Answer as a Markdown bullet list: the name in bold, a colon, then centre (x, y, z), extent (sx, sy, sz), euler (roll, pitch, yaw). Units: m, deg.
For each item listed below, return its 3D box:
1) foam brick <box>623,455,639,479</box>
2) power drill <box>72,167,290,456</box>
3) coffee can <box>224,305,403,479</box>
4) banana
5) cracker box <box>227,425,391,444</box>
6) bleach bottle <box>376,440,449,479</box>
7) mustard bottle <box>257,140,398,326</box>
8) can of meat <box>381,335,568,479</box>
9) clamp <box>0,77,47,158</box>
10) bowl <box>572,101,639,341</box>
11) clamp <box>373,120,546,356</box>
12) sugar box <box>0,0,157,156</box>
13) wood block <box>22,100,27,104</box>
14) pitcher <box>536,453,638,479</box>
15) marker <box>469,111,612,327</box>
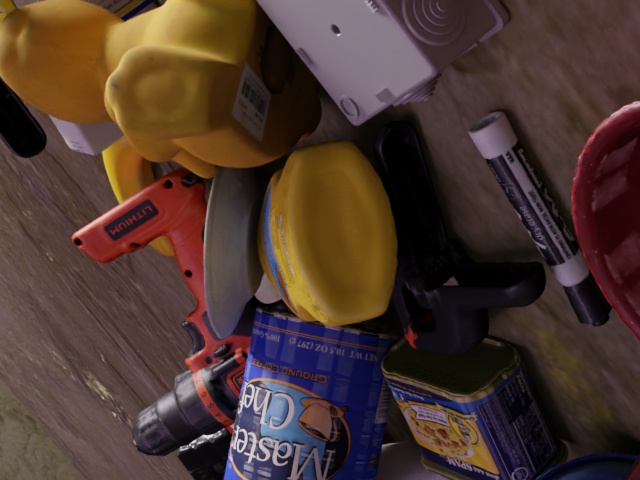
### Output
- **foam brick**: centre (0.185, 0.120, 0.534), extent (0.051, 0.053, 0.078), euler (39, 154, 22)
- **power drill**: centre (-0.103, 0.054, 0.807), extent (0.187, 0.184, 0.057), euler (56, -170, -6)
- **coffee can**: centre (-0.006, 0.122, 0.718), extent (0.103, 0.140, 0.103), euler (11, 178, 0)
- **banana**: centre (-0.144, -0.051, 0.861), extent (0.070, 0.037, 0.198), euler (43, 156, 16)
- **cracker box**: centre (-0.002, 0.190, 0.935), extent (0.213, 0.072, 0.164), euler (54, 155, -10)
- **bleach bottle**: centre (0.023, 0.199, 0.803), extent (0.251, 0.068, 0.102), euler (-13, 118, 38)
- **mustard bottle**: centre (-0.004, 0.001, 0.639), extent (0.192, 0.058, 0.096), euler (161, 96, -80)
- **can of meat**: centre (0.093, 0.105, 0.665), extent (0.102, 0.057, 0.084), euler (11, 134, 54)
- **clamp**: centre (-0.250, -0.148, 0.672), extent (0.210, 0.036, 0.164), euler (36, 152, 31)
- **bowl**: centre (0.172, 0.002, 0.377), extent (0.162, 0.055, 0.162), euler (38, 154, 22)
- **clamp**: centre (0.062, 0.009, 0.599), extent (0.120, 0.039, 0.172), euler (59, 161, 16)
- **sugar box**: centre (-0.159, -0.150, 0.670), extent (0.048, 0.093, 0.176), euler (18, 141, 51)
- **wood block**: centre (-0.233, -0.202, 0.724), extent (0.091, 0.090, 0.206), euler (35, 153, 30)
- **pitcher**: centre (0.182, 0.240, 0.647), extent (0.149, 0.145, 0.243), euler (49, 163, 32)
- **marker**: centre (0.109, -0.007, 0.516), extent (0.121, 0.020, 0.020), euler (56, 155, -17)
